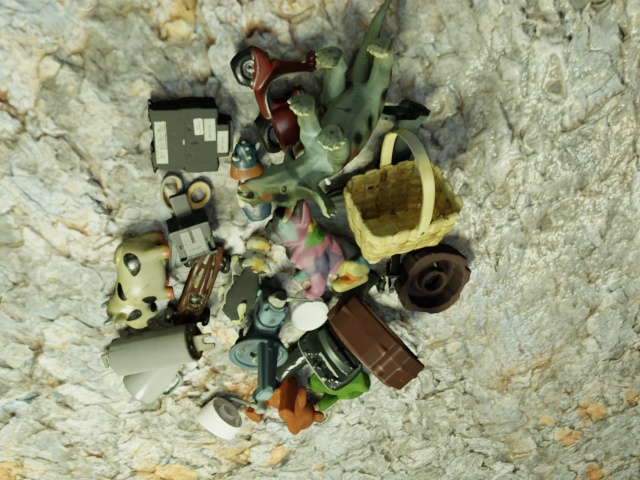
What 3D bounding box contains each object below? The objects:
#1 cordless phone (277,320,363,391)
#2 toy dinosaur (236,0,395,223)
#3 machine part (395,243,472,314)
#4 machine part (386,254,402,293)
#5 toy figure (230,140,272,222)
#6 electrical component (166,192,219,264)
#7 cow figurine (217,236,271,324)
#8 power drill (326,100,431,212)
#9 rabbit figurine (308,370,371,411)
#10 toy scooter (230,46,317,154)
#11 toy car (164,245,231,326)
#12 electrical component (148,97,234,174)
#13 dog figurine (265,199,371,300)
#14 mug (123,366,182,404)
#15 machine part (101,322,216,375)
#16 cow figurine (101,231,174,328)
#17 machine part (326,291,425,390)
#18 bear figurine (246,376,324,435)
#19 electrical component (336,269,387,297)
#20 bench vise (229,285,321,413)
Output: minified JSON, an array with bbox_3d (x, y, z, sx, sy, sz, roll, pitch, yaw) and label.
[{"bbox_3d":[-0.014,0.282,1.192,0.184,0.146,0.088,-39,169,12],"label":"cordless phone"},{"bbox_3d":[0.036,-0.192,0.861,0.405,0.131,0.192,-54,164,-21],"label":"toy dinosaur"},{"bbox_3d":[0.251,0.086,1.214,0.179,0.056,0.179,-9,124,-14],"label":"machine part"},{"bbox_3d":[0.160,0.036,1.141,0.039,0.084,0.138,9,115,11],"label":"machine part"},{"bbox_3d":[-0.124,-0.105,0.942,0.058,0.064,0.154,4,125,23],"label":"toy figure"},{"bbox_3d":[-0.229,-0.023,0.945,0.075,0.048,0.119,-17,131,-14],"label":"electrical component"},{"bbox_3d":[-0.143,0.077,1.036,0.068,0.098,0.167,16,116,-21],"label":"cow figurine"},{"bbox_3d":[0.116,-0.148,0.989,0.232,0.086,0.207,-6,121,-18],"label":"power drill"},{"bbox_3d":[0.057,0.346,1.286,0.159,0.121,0.170,-31,143,3],"label":"rabbit figurine"},{"bbox_3d":[-0.055,-0.235,0.871,0.135,0.075,0.183,-26,125,-9],"label":"toy scooter"},{"bbox_3d":[-0.237,0.096,1.043,0.089,0.053,0.202,15,118,-25],"label":"toy car"},{"bbox_3d":[-0.208,-0.169,0.869,0.134,0.058,0.114,-4,126,-18],"label":"electrical component"},{"bbox_3d":[-0.002,-0.003,1.030,0.192,0.109,0.218,-16,124,-9],"label":"dog figurine"},{"bbox_3d":[-0.332,0.279,1.116,0.107,0.081,0.109,-48,122,3],"label":"mug"},{"bbox_3d":[-0.319,0.212,1.046,0.243,0.079,0.079,-12,129,13],"label":"machine part"},{"bbox_3d":[-0.335,0.084,0.978,0.127,0.086,0.194,-8,127,-23],"label":"cow figurine"},{"bbox_3d":[0.116,0.215,1.138,0.087,0.202,0.200,-43,149,2],"label":"machine part"},{"bbox_3d":[-0.075,0.410,1.275,0.120,0.132,0.195,-8,127,20],"label":"bear figurine"},{"bbox_3d":[0.095,0.088,1.163,0.102,0.045,0.078,33,106,-34],"label":"electrical component"},{"bbox_3d":[-0.107,0.216,1.064,0.129,0.241,0.223,22,132,-26],"label":"bench vise"}]
